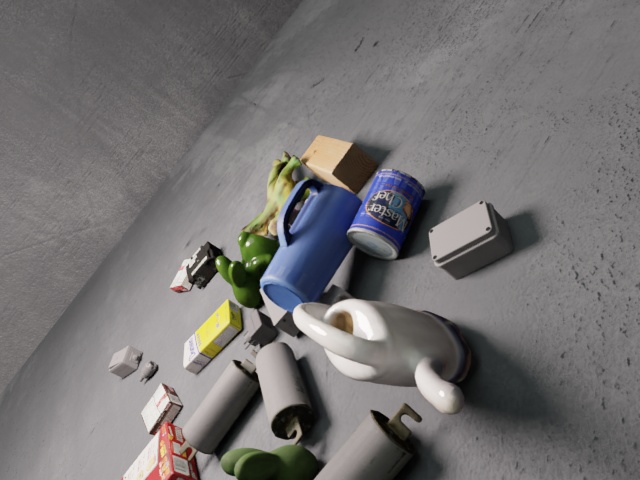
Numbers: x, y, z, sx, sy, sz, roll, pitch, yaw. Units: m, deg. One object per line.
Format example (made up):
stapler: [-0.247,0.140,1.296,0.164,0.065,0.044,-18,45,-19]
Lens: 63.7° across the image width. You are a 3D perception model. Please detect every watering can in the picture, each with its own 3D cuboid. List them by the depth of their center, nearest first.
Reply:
watering can: [0.105,0.145,0.658,0.349,0.223,0.104,18,93,57]

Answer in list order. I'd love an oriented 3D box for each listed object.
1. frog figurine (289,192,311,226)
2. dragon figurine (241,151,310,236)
frog figurine: [0.004,-0.060,1.197,0.135,0.123,0.161,-48,-9,26]
dragon figurine: [-0.130,-0.107,1.366,0.244,0.121,0.413,-46,23,-6]
